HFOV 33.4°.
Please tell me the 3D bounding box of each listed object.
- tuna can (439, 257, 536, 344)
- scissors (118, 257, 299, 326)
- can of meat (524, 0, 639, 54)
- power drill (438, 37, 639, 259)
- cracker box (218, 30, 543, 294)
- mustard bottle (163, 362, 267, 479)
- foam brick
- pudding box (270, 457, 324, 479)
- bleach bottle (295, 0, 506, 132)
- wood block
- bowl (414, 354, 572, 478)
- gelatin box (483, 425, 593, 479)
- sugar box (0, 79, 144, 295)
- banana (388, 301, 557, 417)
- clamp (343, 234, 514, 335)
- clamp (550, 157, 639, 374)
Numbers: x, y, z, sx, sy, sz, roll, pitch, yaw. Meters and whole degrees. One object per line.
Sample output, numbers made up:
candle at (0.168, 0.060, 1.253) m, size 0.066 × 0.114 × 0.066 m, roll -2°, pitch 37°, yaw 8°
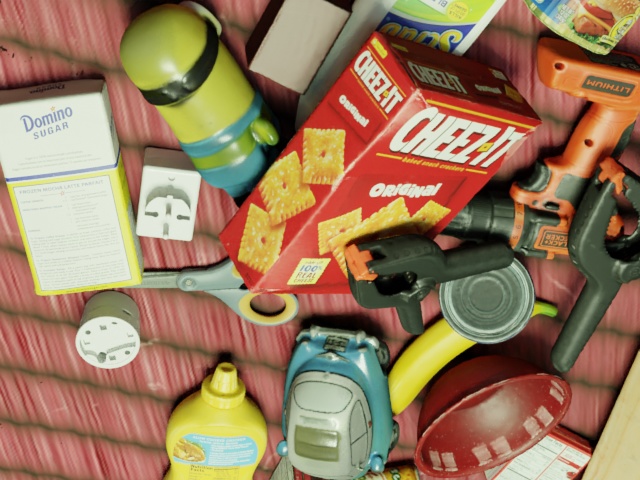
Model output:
tuna can at (0.149, 0.050, 0.950) m, size 0.086 × 0.033 × 0.086 m, roll -1°, pitch 86°, yaw 11°
scissors at (-0.105, 0.050, 0.961) m, size 0.202 × 0.016 × 0.096 m, roll -14°, pitch 121°, yaw 3°
can of meat at (0.211, -0.195, 0.810) m, size 0.101 × 0.057 × 0.084 m, roll 10°, pitch 127°, yaw -47°
power drill at (0.191, -0.072, 0.897) m, size 0.184 × 0.057 × 0.188 m, roll 6°, pitch 122°, yaw -14°
cracker box at (0.047, -0.047, 0.831) m, size 0.163 × 0.072 × 0.214 m, roll 4°, pitch 136°, yaw -47°
mustard bottle at (-0.101, 0.199, 1.024) m, size 0.096 × 0.058 × 0.192 m, roll 5°, pitch 120°, yaw -9°
foam brick at (-0.018, -0.161, 0.825) m, size 0.051 × 0.053 × 0.078 m, roll 24°, pitch 115°, yaw -18°
pudding box at (-0.032, 0.270, 1.055) m, size 0.039 × 0.090 × 0.114 m, roll 21°, pitch 117°, yaw -16°
bleach bottle at (0.062, -0.147, 0.837) m, size 0.102 × 0.068 × 0.251 m, roll 22°, pitch 119°, yaw -22°
wood block at (0.334, 0.211, 1.043) m, size 0.090 × 0.090 × 0.206 m, roll -3°, pitch 123°, yaw -29°
bowl at (0.153, 0.158, 1.009) m, size 0.162 × 0.055 × 0.162 m, roll -15°, pitch 140°, yaw -13°
gelatin box at (0.222, 0.227, 1.089) m, size 0.073 × 0.030 × 0.089 m, roll 29°, pitch 113°, yaw -19°
sugar box at (-0.206, -0.042, 0.881) m, size 0.093 × 0.048 × 0.176 m, roll -7°, pitch 117°, yaw -2°
banana at (0.126, 0.102, 1.002) m, size 0.198 × 0.037 × 0.069 m, roll -33°, pitch 117°, yaw 13°
clamp at (0.085, 0.025, 0.863) m, size 0.120 × 0.039 × 0.171 m, roll -42°, pitch 151°, yaw 14°
clamp at (0.272, 0.017, 0.914) m, size 0.164 × 0.036 × 0.210 m, roll -15°, pitch 127°, yaw -3°
